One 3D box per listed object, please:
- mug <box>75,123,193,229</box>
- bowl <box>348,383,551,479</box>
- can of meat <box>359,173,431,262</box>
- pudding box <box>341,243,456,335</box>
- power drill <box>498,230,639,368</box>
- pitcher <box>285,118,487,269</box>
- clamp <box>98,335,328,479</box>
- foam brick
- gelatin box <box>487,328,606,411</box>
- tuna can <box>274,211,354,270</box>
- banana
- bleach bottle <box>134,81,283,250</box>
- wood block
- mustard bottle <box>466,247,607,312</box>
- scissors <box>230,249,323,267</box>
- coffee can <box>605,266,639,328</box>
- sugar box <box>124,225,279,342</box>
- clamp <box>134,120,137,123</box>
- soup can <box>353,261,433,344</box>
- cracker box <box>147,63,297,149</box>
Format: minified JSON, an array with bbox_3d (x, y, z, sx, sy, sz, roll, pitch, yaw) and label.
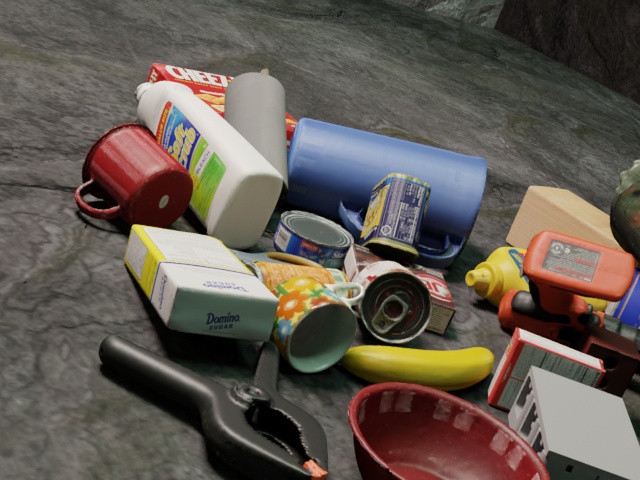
[{"bbox_3d":[-0.194,-0.056,1.093,0.117,0.093,0.082,-27,51,-30],"label":"mug"},{"bbox_3d":[0.088,0.174,0.799,0.162,0.055,0.162,18,20,-7],"label":"bowl"},{"bbox_3d":[0.082,-0.021,1.199,0.057,0.084,0.102,17,-13,-9],"label":"can of meat"},{"bbox_3d":[0.082,0.052,1.137,0.113,0.039,0.090,17,20,-11],"label":"pudding box"},{"bbox_3d":[0.277,0.069,1.109,0.184,0.057,0.187,15,-25,16],"label":"power drill"},{"bbox_3d":[0.074,-0.061,1.316,0.242,0.145,0.149,15,4,-4],"label":"pitcher"},{"bbox_3d":[-0.051,0.128,0.813,0.164,0.036,0.210,1,25,-44],"label":"clamp"},{"bbox_3d":[0.276,0.132,1.060,0.053,0.078,0.051,21,18,2],"label":"foam brick"},{"bbox_3d":[0.212,0.133,1.001,0.089,0.073,0.030,20,20,-1],"label":"gelatin box"},{"bbox_3d":[-0.008,0.001,1.187,0.086,0.034,0.086,18,20,-7],"label":"tuna can"},{"bbox_3d":[0.099,0.115,0.993,0.197,0.037,0.070,8,24,-31],"label":"banana"},{"bbox_3d":[-0.141,-0.098,1.186,0.067,0.103,0.251,5,30,-43],"label":"bleach bottle"},{"bbox_3d":[0.362,0.014,1.432,0.090,0.091,0.206,3,26,-39],"label":"wood block"},{"bbox_3d":[0.248,0.051,1.266,0.191,0.058,0.096,5,45,-34],"label":"mustard bottle"},{"bbox_3d":[-0.079,0.027,1.077,0.201,0.016,0.096,9,22,-29],"label":"scissors"},{"bbox_3d":[0.396,0.103,1.214,0.140,0.103,0.102,26,21,14],"label":"coffee can"},{"bbox_3d":[-0.110,0.037,0.948,0.093,0.048,0.176,10,15,-24],"label":"sugar box"},{"bbox_3d":[-0.192,-0.097,1.259,0.120,0.039,0.171,19,25,7],"label":"clamp"},{"bbox_3d":[0.067,0.058,1.030,0.068,0.068,0.102,19,3,-5],"label":"soup can"},{"bbox_3d":[-0.128,-0.166,1.449,0.163,0.072,0.214,7,23,-33],"label":"cracker box"}]
